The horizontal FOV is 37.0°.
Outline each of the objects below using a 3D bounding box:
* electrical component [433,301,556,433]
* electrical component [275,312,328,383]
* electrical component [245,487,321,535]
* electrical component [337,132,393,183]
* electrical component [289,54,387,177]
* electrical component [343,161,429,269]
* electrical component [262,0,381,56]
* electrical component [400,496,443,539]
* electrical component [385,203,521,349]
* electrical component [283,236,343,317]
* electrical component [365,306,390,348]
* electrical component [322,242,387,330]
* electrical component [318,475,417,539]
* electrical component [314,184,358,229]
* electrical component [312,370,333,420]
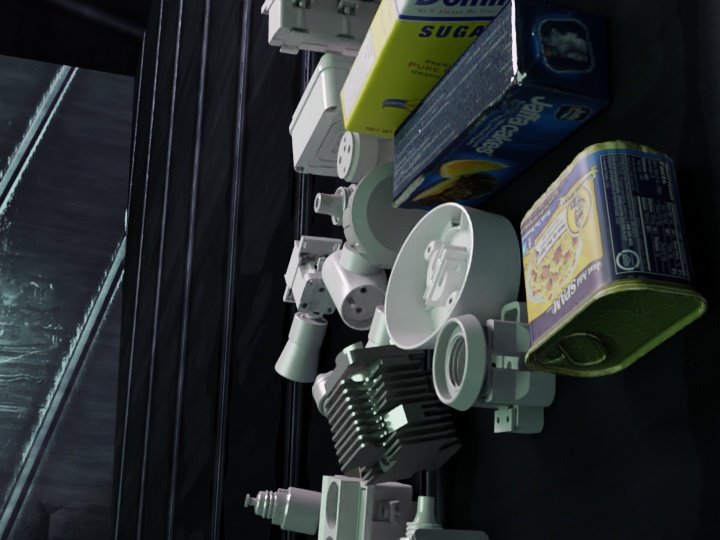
[{"bbox_3d":[0.080,0.057,0.647,0.058,0.057,0.078,150,124,-68],"label":"electrical component"},{"bbox_3d":[-0.056,0.075,1.086,0.044,0.044,0.065,-129,53,-66],"label":"electrical component"},{"bbox_3d":[-0.070,0.226,1.020,0.040,0.078,0.040,-168,90,-85],"label":"electrical component"},{"bbox_3d":[0.013,-0.093,0.909,0.045,0.055,0.045,-173,90,-72],"label":"electrical component"},{"bbox_3d":[-0.013,-0.137,0.969,0.113,0.078,0.057,126,143,-57],"label":"electrical component"},{"bbox_3d":[0.028,-0.039,0.807,0.051,0.080,0.080,160,116,-76],"label":"electrical component"},{"bbox_3d":[-0.018,-0.223,0.946,0.079,0.121,0.063,150,122,-68],"label":"electrical component"},{"bbox_3d":[0.044,0.188,0.745,0.035,0.035,0.061,146,132,-67],"label":"electrical component"},{"bbox_3d":[0.062,0.006,0.709,0.099,0.064,0.099,-173,90,-72],"label":"electrical component"},{"bbox_3d":[-0.045,0.009,1.073,0.063,0.042,0.081,-108,30,-49],"label":"electrical component"},{"bbox_3d":[0.022,0.061,0.851,0.044,0.044,0.065,-137,60,-68],"label":"electrical component"},{"bbox_3d":[0.000,0.000,0.932,0.077,0.044,0.079,-120,41,-62],"label":"electrical component"},{"bbox_3d":[0.003,0.220,0.811,0.079,0.063,0.121,162,114,-70],"label":"electrical component"},{"bbox_3d":[-0.008,-0.055,0.950,0.048,0.062,0.048,-173,90,-72],"label":"electrical component"},{"bbox_3d":[-0.022,0.120,0.972,0.061,0.035,0.035,-115,36,-55],"label":"electrical component"}]
